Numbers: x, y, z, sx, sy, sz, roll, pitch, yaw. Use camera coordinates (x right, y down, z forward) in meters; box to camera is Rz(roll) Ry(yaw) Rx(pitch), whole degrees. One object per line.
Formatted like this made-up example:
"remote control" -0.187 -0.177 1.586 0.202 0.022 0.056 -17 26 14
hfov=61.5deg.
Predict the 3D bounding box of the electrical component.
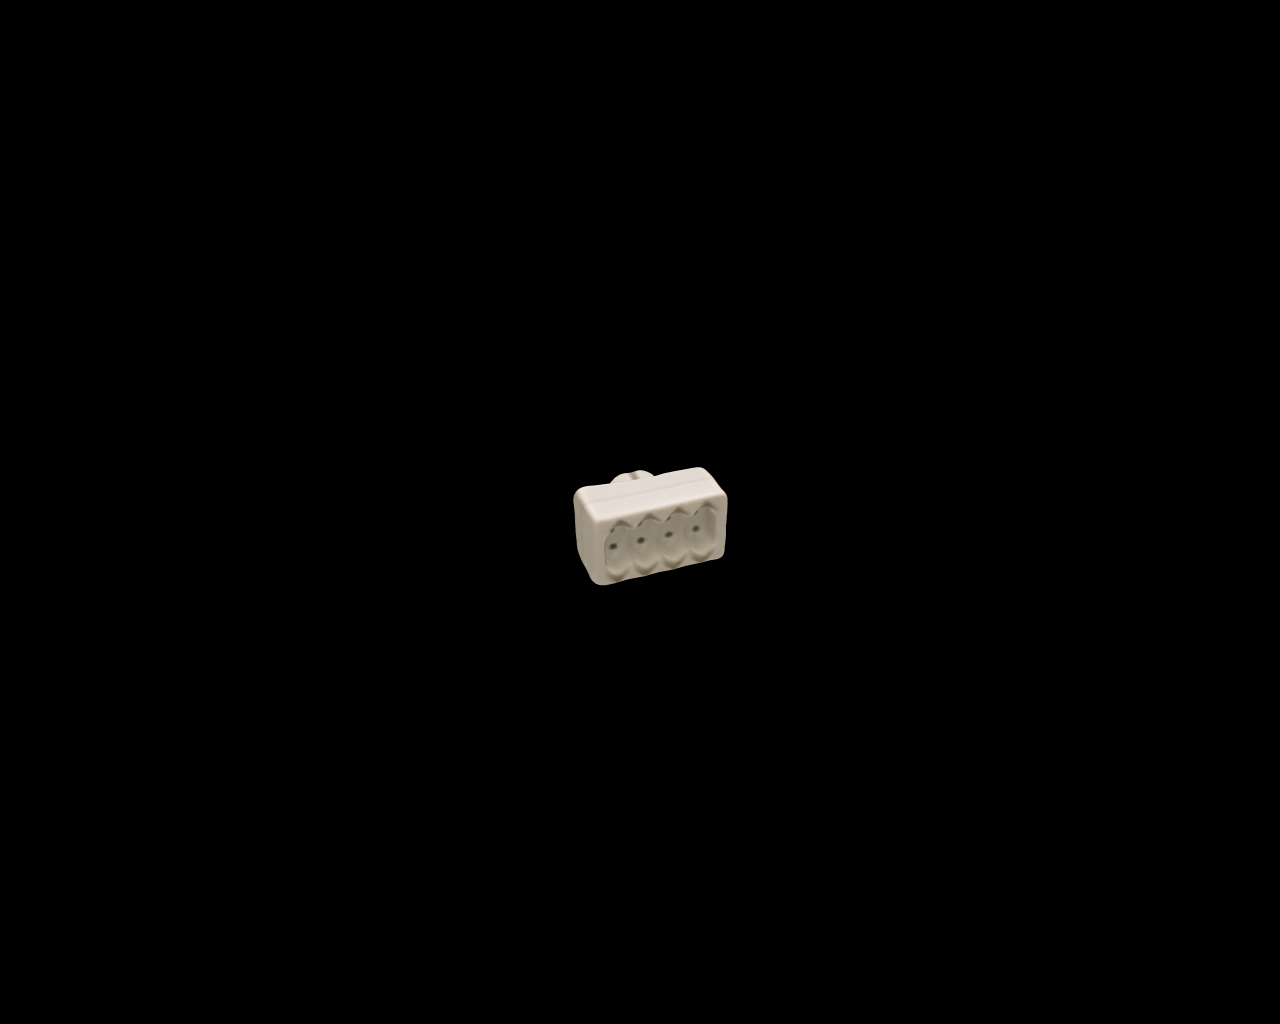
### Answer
"electrical component" 0.001 -0.003 0.650 0.083 0.047 0.076 -11 36 -16
